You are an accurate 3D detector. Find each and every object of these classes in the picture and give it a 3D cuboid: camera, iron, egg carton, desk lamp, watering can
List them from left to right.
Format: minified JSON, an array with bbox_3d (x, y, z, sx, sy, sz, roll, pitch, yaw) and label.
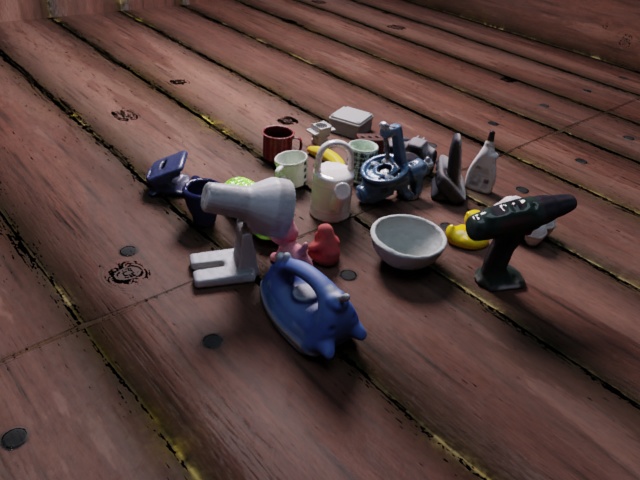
[{"bbox_3d":[-0.155,-0.023,1.135,0.203,0.214,0.117,-7,37,-18],"label":"desk lamp"},{"bbox_3d":[-0.031,0.096,1.047,0.119,0.141,0.257,-23,44,-35],"label":"iron"},{"bbox_3d":[0.035,-0.143,1.354,0.101,0.194,0.172,-17,41,-29],"label":"watering can"},{"bbox_3d":[0.241,-0.230,1.593,0.143,0.101,0.137,19,37,19],"label":"camera"},{"bbox_3d":[0.491,-0.049,1.397,0.149,0.069,0.107,30,42,31],"label":"egg carton"}]

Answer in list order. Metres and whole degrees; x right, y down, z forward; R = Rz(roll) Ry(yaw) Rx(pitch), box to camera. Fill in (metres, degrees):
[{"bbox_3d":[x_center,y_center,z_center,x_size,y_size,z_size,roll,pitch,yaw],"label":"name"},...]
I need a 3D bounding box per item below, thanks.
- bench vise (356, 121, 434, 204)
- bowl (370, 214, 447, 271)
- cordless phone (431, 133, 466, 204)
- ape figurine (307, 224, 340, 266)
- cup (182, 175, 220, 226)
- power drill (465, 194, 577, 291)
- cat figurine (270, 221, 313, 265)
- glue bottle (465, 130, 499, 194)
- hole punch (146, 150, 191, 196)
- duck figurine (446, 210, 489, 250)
[{"bbox_3d":[0.190,-0.206,1.445,0.208,0.220,0.121,-25,45,-36],"label":"bench vise"},{"bbox_3d":[0.188,0.016,1.253,0.167,0.075,0.167,4,35,-3],"label":"bowl"},{"bbox_3d":[0.350,-0.203,1.496,0.094,0.185,0.147,7,35,2],"label":"cordless phone"},{"bbox_3d":[0.011,0.004,1.228,0.078,0.092,0.076,-9,37,-20],"label":"ape figurine"},{"bbox_3d":[-0.272,-0.088,1.318,0.092,0.095,0.117,-13,39,-25],"label":"cup"},{"bbox_3d":[0.403,0.001,1.188,0.230,0.208,0.075,-5,36,-15],"label":"power drill"},{"bbox_3d":[-0.065,0.000,1.201,0.067,0.118,0.127,-21,42,-33],"label":"cat figurine"},{"bbox_3d":[0.442,-0.211,1.532,0.078,0.173,0.037,22,38,22],"label":"glue bottle"},{"bbox_3d":[-0.377,-0.169,1.421,0.101,0.091,0.108,2,35,-6],"label":"hole punch"},{"bbox_3d":[0.349,-0.031,1.335,0.104,0.086,0.077,4,35,-2],"label":"duck figurine"}]
